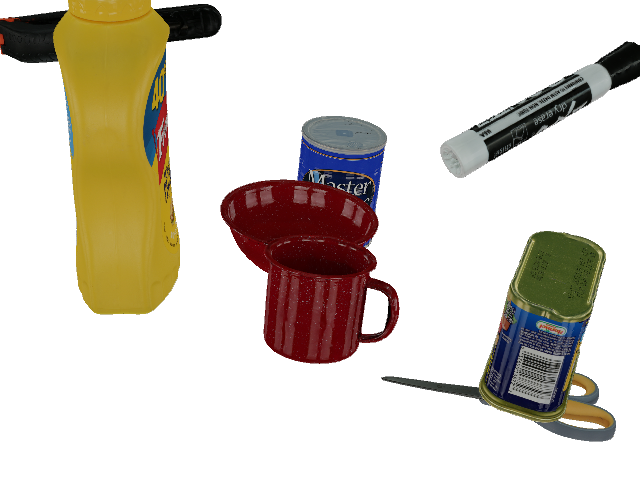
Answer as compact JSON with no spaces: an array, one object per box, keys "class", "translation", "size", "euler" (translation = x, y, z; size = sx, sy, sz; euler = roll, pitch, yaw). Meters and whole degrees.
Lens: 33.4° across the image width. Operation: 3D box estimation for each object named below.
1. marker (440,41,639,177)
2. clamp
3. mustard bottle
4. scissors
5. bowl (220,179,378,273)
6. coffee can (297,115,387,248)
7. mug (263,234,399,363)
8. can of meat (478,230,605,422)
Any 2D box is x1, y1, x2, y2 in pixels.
[{"class":"marker","translation":[0.112,-0.066,0.520],"size":[0.121,0.020,0.020],"euler":[-30,9,-16]},{"class":"clamp","translation":[-0.162,-0.155,0.797],"size":[0.172,0.039,0.120],"euler":[11,22,29]},{"class":"mustard bottle","translation":[-0.106,-0.062,0.563],"size":[0.058,0.192,0.096],"euler":[1,32,-2]},{"class":"scissors","translation":[0.163,0.129,0.947],"size":[0.202,0.016,0.096],"euler":[16,29,15]},{"class":"bowl","translation":[-0.024,-0.005,1.094],"size":[0.162,0.055,0.162],"euler":[6,28,-3]},{"class":"coffee can","translation":[0.021,-0.069,1.306],"size":[0.102,0.140,0.103],"euler":[5,28,-3]},{"class":"mug","translation":[0.008,0.051,0.880],"size":[0.117,0.081,0.093],"euler":[11,21,12]},{"class":"can of meat","translation":[0.146,0.052,0.695],"size":[0.057,0.084,0.102],"euler":[17,34,13]}]
